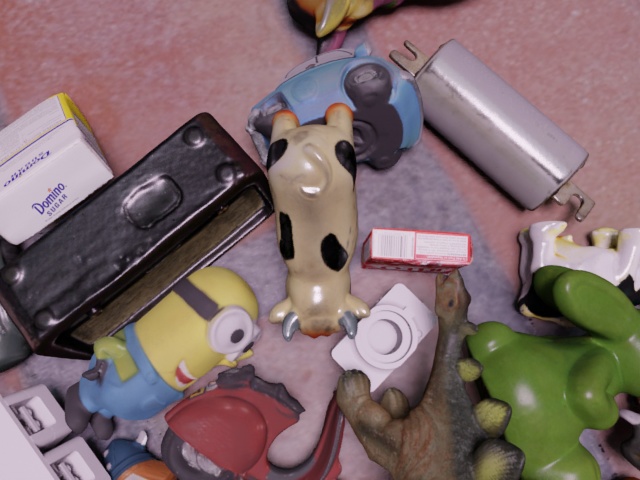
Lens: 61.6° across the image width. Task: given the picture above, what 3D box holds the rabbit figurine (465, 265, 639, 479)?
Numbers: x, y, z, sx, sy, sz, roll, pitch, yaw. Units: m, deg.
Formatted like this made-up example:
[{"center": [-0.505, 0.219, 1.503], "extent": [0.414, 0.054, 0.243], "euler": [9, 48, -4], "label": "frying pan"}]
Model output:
[{"center": [0.213, 0.098, 0.437], "extent": [0.170, 0.121, 0.159], "euler": [-19, 88, 5], "label": "rabbit figurine"}]

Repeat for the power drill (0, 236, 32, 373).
[{"center": [-0.374, 0.032, 0.479], "extent": [0.207, 0.086, 0.232], "euler": [-25, 87, -12], "label": "power drill"}]

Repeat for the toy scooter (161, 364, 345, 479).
[{"center": [-0.033, 0.165, 0.458], "extent": [0.184, 0.075, 0.135], "euler": [33, 82, -4], "label": "toy scooter"}]

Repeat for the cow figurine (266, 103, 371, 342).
[{"center": [-0.001, -0.001, 0.453], "extent": [0.086, 0.194, 0.127], "euler": [-1, 34, 5], "label": "cow figurine"}]

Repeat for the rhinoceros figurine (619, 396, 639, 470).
[{"center": [0.331, 0.124, 0.462], "extent": [0.190, 0.112, 0.073], "euler": [-42, 111, -22], "label": "rhinoceros figurine"}]

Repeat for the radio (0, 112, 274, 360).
[{"center": [-0.147, 0.001, 0.462], "extent": [0.229, 0.131, 0.073], "euler": [-42, 80, -9], "label": "radio"}]

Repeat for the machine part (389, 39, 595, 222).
[{"center": [0.167, -0.110, 0.519], "extent": [0.243, 0.079, 0.079], "euler": [42, 81, 7], "label": "machine part"}]

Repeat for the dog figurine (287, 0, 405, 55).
[{"center": [0.072, -0.261, 0.535], "extent": [0.191, 0.108, 0.219], "euler": [31, 84, 2], "label": "dog figurine"}]

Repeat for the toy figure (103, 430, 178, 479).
[{"center": [-0.126, 0.224, 0.456], "extent": [0.154, 0.057, 0.064], "euler": [33, 67, 7], "label": "toy figure"}]

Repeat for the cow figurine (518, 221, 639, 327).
[{"center": [0.270, 0.035, 0.496], "extent": [0.167, 0.068, 0.098], "euler": [5, 84, 3], "label": "cow figurine"}]

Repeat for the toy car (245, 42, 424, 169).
[{"center": [0.013, -0.126, 0.515], "extent": [0.162, 0.109, 0.103], "euler": [-13, 53, 10], "label": "toy car"}]

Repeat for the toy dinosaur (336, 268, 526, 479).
[{"center": [0.067, 0.249, 0.350], "extent": [0.105, 0.199, 0.471], "euler": [19, 77, -37], "label": "toy dinosaur"}]

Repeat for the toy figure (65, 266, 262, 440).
[{"center": [-0.135, 0.094, 0.470], "extent": [0.180, 0.082, 0.089], "euler": [-33, 79, -4], "label": "toy figure"}]

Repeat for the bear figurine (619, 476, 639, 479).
[{"center": [0.209, 0.271, 0.416], "extent": [0.196, 0.120, 0.131], "euler": [-7, 98, -18], "label": "bear figurine"}]
